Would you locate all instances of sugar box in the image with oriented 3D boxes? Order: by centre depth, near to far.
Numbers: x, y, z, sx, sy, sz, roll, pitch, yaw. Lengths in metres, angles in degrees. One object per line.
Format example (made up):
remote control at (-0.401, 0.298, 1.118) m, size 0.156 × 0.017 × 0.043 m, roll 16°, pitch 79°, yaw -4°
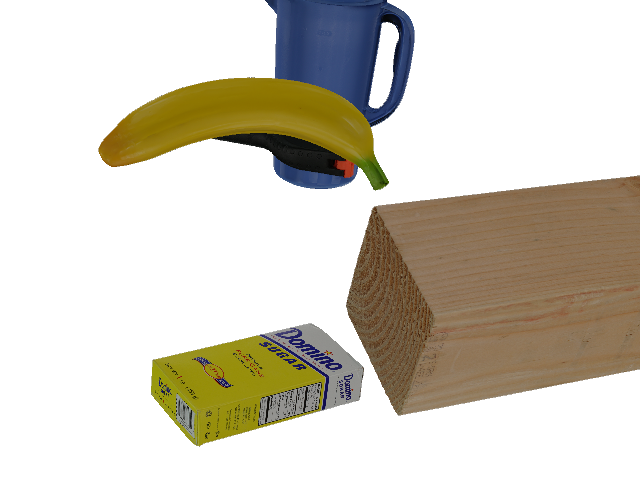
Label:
sugar box at (-0.057, 0.129, 0.988) m, size 0.175 × 0.048 × 0.093 m, roll -13°, pitch 32°, yaw -31°

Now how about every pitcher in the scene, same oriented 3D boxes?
pitcher at (0.014, -0.190, 1.312) m, size 0.144 × 0.243 × 0.149 m, roll -9°, pitch 29°, yaw -28°

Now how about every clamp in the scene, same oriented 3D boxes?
clamp at (-0.039, -0.104, 1.079) m, size 0.120 × 0.039 × 0.172 m, roll -23°, pitch 37°, yaw -30°

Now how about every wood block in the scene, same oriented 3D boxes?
wood block at (0.132, 0.029, 0.645) m, size 0.205 × 0.090 × 0.091 m, roll -7°, pitch 46°, yaw -21°

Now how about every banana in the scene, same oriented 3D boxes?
banana at (-0.046, -0.077, 0.710) m, size 0.197 × 0.069 × 0.037 m, roll 4°, pitch -22°, yaw -15°
